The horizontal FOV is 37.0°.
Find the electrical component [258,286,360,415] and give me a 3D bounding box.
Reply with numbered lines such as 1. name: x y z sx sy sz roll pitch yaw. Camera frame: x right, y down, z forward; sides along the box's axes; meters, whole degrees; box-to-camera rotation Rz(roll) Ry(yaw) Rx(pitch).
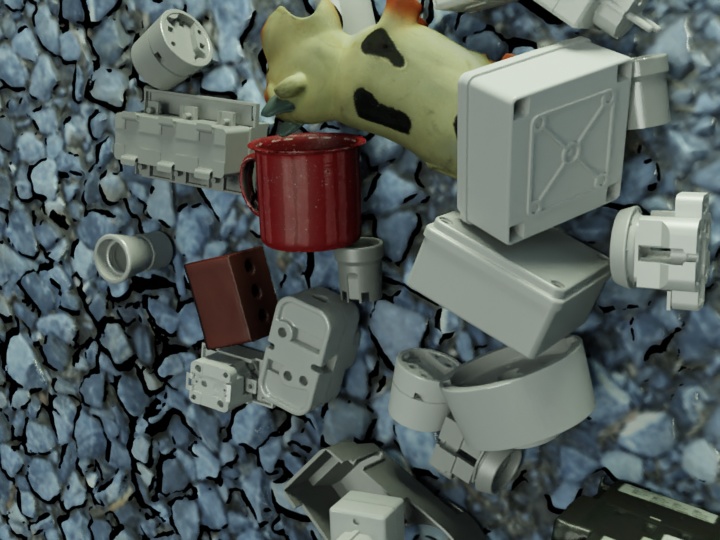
1. electrical component: -0.040 0.065 0.892 0.054 0.059 0.095 24 111 25

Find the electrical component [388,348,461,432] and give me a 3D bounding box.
1. electrical component: 0.051 0.095 0.847 0.055 0.055 0.047 23 115 25

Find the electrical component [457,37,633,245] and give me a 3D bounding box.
1. electrical component: 0.122 -0.087 0.717 0.056 0.109 0.108 37 140 45

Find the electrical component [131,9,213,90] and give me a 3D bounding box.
1. electrical component: -0.162 -0.186 0.919 0.047 0.055 0.055 -29 84 36

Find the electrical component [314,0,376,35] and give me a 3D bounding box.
1. electrical component: -0.012 -0.202 0.832 0.043 0.043 0.081 -10 95 32

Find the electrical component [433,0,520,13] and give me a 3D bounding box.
1. electrical component: 0.084 -0.235 0.757 0.061 0.062 0.096 -8 95 32

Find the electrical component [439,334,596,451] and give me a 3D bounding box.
1. electrical component: 0.118 0.094 0.779 0.108 0.108 0.060 -16 98 32

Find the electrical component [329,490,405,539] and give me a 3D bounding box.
1. electrical component: -0.002 0.214 0.815 0.047 0.077 0.065 3 103 25

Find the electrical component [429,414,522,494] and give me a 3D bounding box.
1. electrical component: 0.092 0.142 0.838 0.055 0.048 0.066 30 113 31

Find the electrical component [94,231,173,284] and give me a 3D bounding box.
1. electrical component: -0.201 -0.014 0.968 0.044 0.065 0.044 7 103 31

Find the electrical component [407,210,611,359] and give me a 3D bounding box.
1. electrical component: 0.108 0.002 0.763 0.109 0.109 0.056 31 117 22

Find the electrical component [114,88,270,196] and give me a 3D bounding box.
1. electrical component: -0.146 -0.109 0.919 0.121 0.063 0.078 12 106 28

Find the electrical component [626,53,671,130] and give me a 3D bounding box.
1. electrical component: 0.191 -0.121 0.730 0.040 0.040 0.046 -4 102 31

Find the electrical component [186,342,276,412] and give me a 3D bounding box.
1. electrical component: -0.114 0.095 0.940 0.081 0.064 0.042 12 107 28

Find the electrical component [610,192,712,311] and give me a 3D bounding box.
1. electrical component: 0.205 -0.014 0.732 0.057 0.058 0.078 5 102 27

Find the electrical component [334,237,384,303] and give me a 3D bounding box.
1. electrical component: 0.000 0.000 0.868 0.040 0.040 0.046 6 108 30

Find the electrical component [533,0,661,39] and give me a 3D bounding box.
1. electrical component: 0.166 -0.180 0.716 0.077 0.066 0.047 40 117 18
